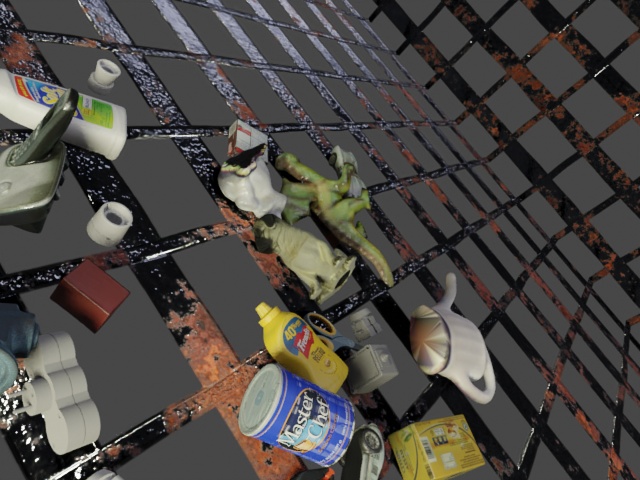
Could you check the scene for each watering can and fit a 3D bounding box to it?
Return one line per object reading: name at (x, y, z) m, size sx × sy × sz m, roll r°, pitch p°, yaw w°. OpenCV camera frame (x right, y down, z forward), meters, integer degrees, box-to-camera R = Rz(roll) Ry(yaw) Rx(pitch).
watering can at (0.296, 0.203, 1.192) m, size 0.223 × 0.102 × 0.356 m, roll 21°, pitch 42°, yaw -34°

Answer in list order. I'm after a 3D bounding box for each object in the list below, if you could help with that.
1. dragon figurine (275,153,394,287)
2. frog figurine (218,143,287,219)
dragon figurine at (0.004, -0.060, 1.190) m, size 0.243 × 0.119 × 0.418 m, roll -4°, pitch 53°, yaw -30°
frog figurine at (-0.136, -0.101, 1.070) m, size 0.140 × 0.122 × 0.156 m, roll -95°, pitch 168°, yaw -56°
